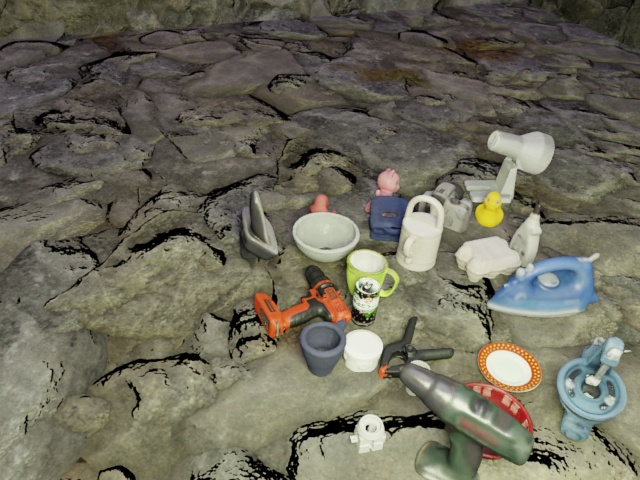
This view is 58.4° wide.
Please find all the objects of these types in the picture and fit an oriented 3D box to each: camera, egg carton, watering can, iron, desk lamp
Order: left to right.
[{"bbox_3d":[0.250,-0.031,1.405,0.101,0.194,0.173,10,38,6],"label":"watering can"},{"bbox_3d":[0.365,-0.109,1.594,0.142,0.101,0.137,25,42,24],"label":"camera"},{"bbox_3d":[0.417,0.047,1.426,0.150,0.069,0.107,-11,41,-19],"label":"egg carton"},{"bbox_3d":[0.548,-0.217,1.662,0.203,0.214,0.118,-1,38,-7],"label":"desk lamp"},{"bbox_3d":[0.518,0.094,1.319,0.258,0.141,0.118,-5,39,-13],"label":"iron"}]

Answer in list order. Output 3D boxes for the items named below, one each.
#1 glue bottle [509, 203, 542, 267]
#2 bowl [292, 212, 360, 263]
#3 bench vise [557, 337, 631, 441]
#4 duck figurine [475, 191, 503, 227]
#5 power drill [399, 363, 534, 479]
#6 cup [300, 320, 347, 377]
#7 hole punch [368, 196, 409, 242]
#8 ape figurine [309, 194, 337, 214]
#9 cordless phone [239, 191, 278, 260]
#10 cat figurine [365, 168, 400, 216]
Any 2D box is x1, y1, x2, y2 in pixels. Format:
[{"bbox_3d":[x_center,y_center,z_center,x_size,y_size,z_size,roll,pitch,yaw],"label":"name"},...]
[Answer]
[{"bbox_3d":[0.525,-0.018,1.438,0.037,0.173,0.078,-8,40,-16],"label":"glue bottle"},{"bbox_3d":[0.013,0.005,1.429,0.167,0.075,0.167,3,38,-2],"label":"bowl"},{"bbox_3d":[0.507,0.238,1.071,0.121,0.220,0.207,10,38,6],"label":"bench vise"},{"bbox_3d":[0.481,-0.097,1.605,0.077,0.086,0.105,18,40,16],"label":"duck figurine"},{"bbox_3d":[0.222,0.319,0.944,0.229,0.208,0.076,21,41,20],"label":"power drill"},{"bbox_3d":[0.012,0.217,1.141,0.091,0.095,0.118,28,44,27],"label":"cup"},{"bbox_3d":[0.184,-0.056,1.514,0.108,0.091,0.101,3,38,-2],"label":"hole punch"},{"bbox_3d":[0.004,-0.080,1.522,0.077,0.092,0.076,28,44,27],"label":"ape figurine"},{"bbox_3d":[-0.152,-0.056,1.398,0.094,0.185,0.147,-6,39,-13],"label":"cordless phone"},{"bbox_3d":[0.182,-0.144,1.604,0.067,0.118,0.128,22,41,21],"label":"cat figurine"}]
